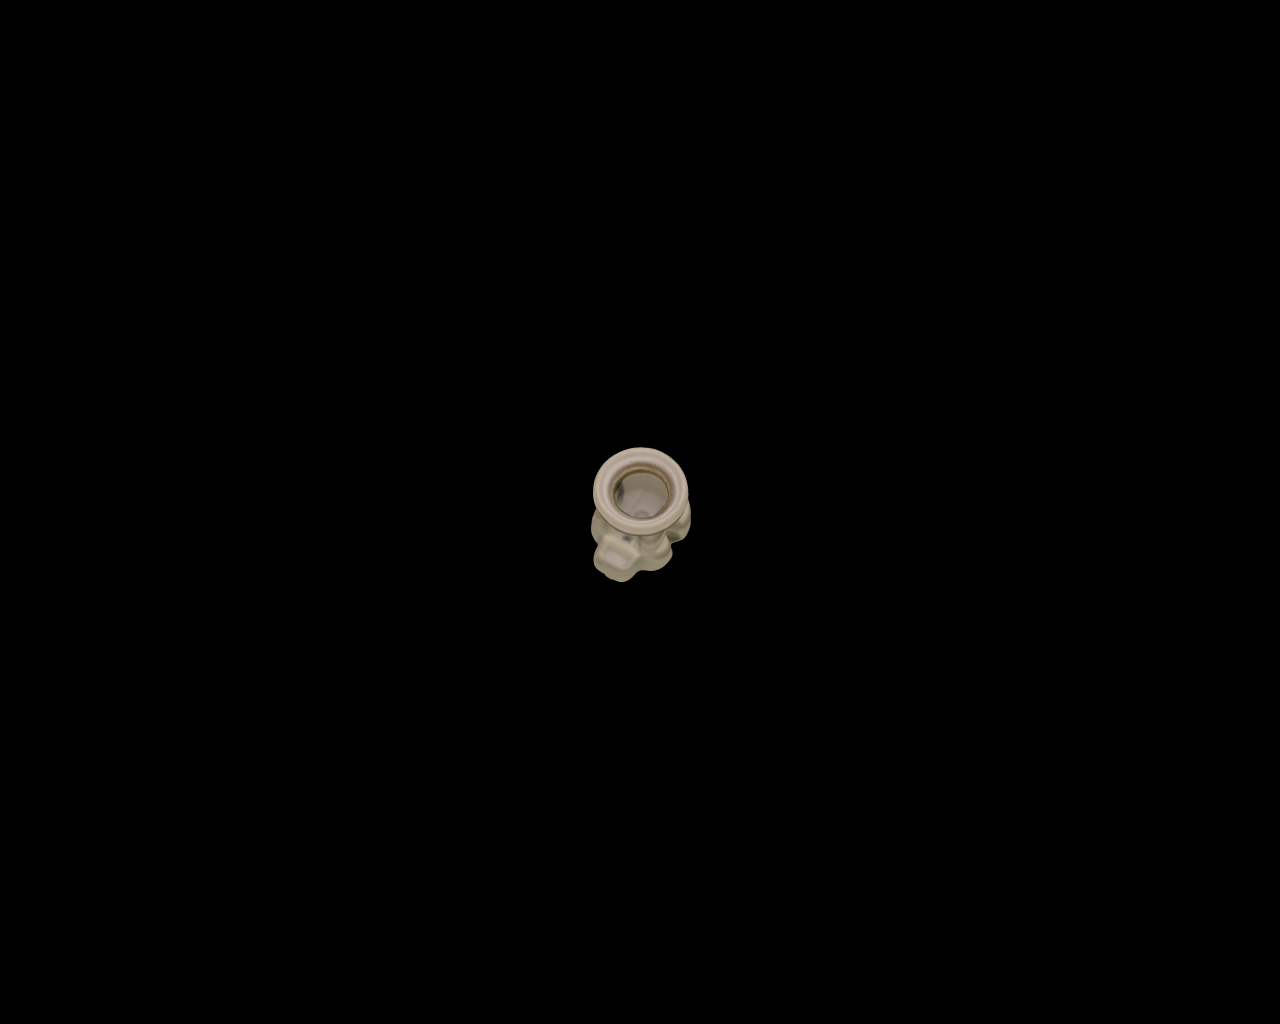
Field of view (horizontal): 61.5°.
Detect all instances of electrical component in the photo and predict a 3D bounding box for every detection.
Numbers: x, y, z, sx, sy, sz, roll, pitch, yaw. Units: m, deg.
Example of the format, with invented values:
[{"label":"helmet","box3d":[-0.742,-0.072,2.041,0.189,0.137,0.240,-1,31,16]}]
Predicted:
[{"label":"electrical component","box3d":[0.001,-0.003,0.650,0.058,0.078,0.056,29,-24,14]}]
